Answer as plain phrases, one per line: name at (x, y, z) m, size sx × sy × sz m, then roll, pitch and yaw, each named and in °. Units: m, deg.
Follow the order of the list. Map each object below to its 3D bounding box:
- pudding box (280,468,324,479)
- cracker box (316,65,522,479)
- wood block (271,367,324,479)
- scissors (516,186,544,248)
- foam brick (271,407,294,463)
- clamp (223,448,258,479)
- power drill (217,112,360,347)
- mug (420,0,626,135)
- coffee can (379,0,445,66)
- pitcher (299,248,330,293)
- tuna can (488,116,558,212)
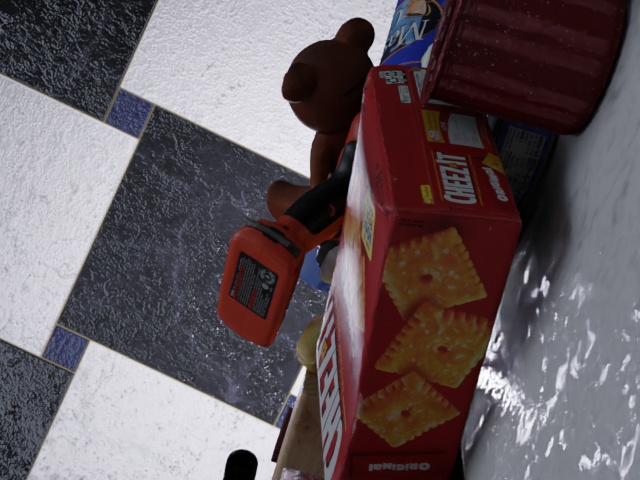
pudding box at (-0.024, 0.203, 0.635) m, size 0.090 × 0.039 × 0.113 m, roll -62°, pitch -8°, yaw -85°
cracker box at (0.045, 0.030, 0.609) m, size 0.164 × 0.072 × 0.214 m, roll -93°, pitch 11°, yaw -56°
wood block at (0.003, 0.207, 0.840) m, size 0.090 × 0.091 × 0.206 m, roll -75°, pitch 1°, yaw -76°
scissors at (0.092, 0.049, 0.628) m, size 0.202 × 0.016 × 0.096 m, roll 108°, pitch 177°, yaw -69°
foam brick at (0.000, 0.186, 0.970) m, size 0.053 × 0.078 × 0.051 m, roll 91°, pitch -166°, yaw -81°
clamp at (-0.079, 0.255, 0.841) m, size 0.171 × 0.039 × 0.120 m, roll 98°, pitch -169°, yaw -47°
power drill at (-0.006, 0.001, 0.855) m, size 0.187 × 0.057 × 0.185 m, roll -46°, pitch -21°, yaw -42°
mug at (0.106, -0.111, 0.538) m, size 0.093 × 0.081 × 0.117 m, roll -74°, pitch 1°, yaw -57°
coffee can at (0.103, -0.154, 0.892) m, size 0.103 × 0.103 × 0.140 m, roll 107°, pitch 179°, yaw -57°
pitcher at (0.059, -0.059, 1.306) m, size 0.144 × 0.149 × 0.243 m, roll -10°, pitch -52°, yaw -49°
tuna can at (0.115, -0.062, 0.633) m, size 0.086 × 0.033 × 0.086 m, roll -170°, pitch 96°, yaw -89°
